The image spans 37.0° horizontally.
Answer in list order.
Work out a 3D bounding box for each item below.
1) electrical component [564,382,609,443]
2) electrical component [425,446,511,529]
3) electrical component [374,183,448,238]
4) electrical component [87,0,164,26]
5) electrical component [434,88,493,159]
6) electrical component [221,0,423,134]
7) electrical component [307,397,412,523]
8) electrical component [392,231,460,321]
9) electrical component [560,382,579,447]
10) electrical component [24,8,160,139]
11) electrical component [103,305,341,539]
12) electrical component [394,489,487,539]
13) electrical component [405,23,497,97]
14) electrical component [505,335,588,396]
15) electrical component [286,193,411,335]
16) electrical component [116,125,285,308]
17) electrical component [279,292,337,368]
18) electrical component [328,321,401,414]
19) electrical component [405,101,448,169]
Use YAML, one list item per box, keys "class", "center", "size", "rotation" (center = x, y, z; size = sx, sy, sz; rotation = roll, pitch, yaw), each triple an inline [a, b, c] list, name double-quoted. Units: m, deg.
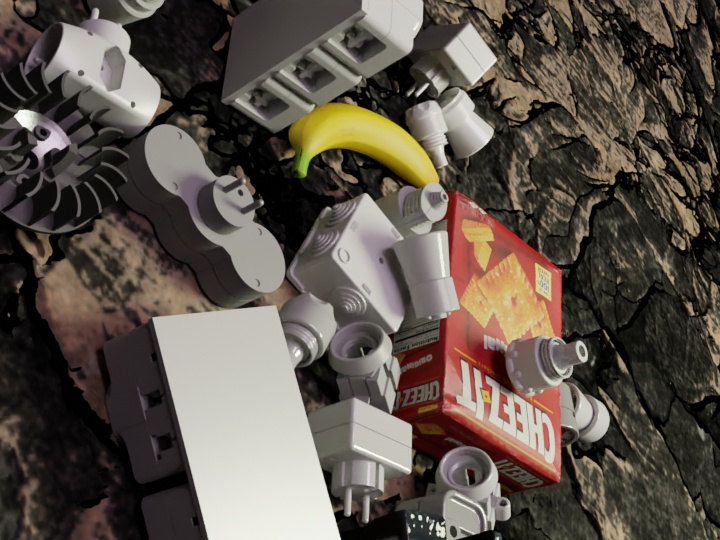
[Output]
- class: "electrical component"
  center: [0.207, 0.137, 1.029]
  size: [0.055, 0.045, 0.045]
  rotation: [32, 49, -38]
- class: "electrical component"
  center: [0.084, 0.171, 0.841]
  size: [0.048, 0.066, 0.055]
  rotation: [-69, 158, -43]
- class: "electrical component"
  center: [0.039, -0.046, 0.890]
  size: [0.043, 0.081, 0.043]
  rotation: [27, 52, -40]
- class: "electrical component"
  center: [-0.154, -0.194, 0.741]
  size: [0.040, 0.078, 0.040]
  rotation: [10, 78, -52]
- class: "electrical component"
  center: [0.096, -0.143, 1.043]
  size: [0.055, 0.045, 0.045]
  rotation: [49, 40, -21]
- class: "electrical component"
  center: [-0.029, -0.178, 0.819]
  size: [0.062, 0.150, 0.089]
  rotation: [31, 49, -37]
- class: "electrical component"
  center: [-0.001, 0.141, 0.769]
  size: [0.066, 0.047, 0.076]
  rotation: [31, 49, -39]
- class: "electrical component"
  center: [0.054, 0.006, 0.832]
  size: [0.044, 0.044, 0.065]
  rotation: [-7, 82, -52]
- class: "electrical component"
  center: [0.169, 0.131, 0.979]
  size: [0.055, 0.055, 0.047]
  rotation: [30, 46, -39]
- class: "electrical component"
  center: [-0.173, -0.138, 0.710]
  size: [0.077, 0.043, 0.079]
  rotation: [30, 50, -38]
- class: "electrical component"
  center: [-0.084, 0.123, 0.666]
  size: [0.105, 0.060, 0.186]
  rotation: [-4, 74, -52]
- class: "electrical component"
  center: [0.054, 0.216, 0.787]
  size: [0.054, 0.059, 0.095]
  rotation: [33, 48, -36]
- class: "electrical component"
  center: [0.073, -0.192, 1.025]
  size: [0.075, 0.083, 0.047]
  rotation: [-47, 114, -10]
- class: "electrical component"
  center: [0.152, 0.073, 0.863]
  size: [0.048, 0.062, 0.048]
  rotation: [26, 54, -42]
- class: "electrical component"
  center: [0.000, 0.000, 0.845]
  size: [0.099, 0.048, 0.099]
  rotation: [50, 40, -21]
- class: "electrical component"
  center: [-0.097, -0.040, 0.726]
  size: [0.138, 0.074, 0.052]
  rotation: [51, 39, -20]
- class: "electrical component"
  center: [-0.045, 0.049, 0.768]
  size: [0.043, 0.043, 0.062]
  rotation: [51, 41, -20]
- class: "electrical component"
  center: [0.004, 0.072, 0.800]
  size: [0.066, 0.048, 0.055]
  rotation: [-74, 155, -47]
- class: "electrical component"
  center: [0.066, -0.125, 1.006]
  size: [0.035, 0.035, 0.061]
  rotation: [-21, 90, -53]
